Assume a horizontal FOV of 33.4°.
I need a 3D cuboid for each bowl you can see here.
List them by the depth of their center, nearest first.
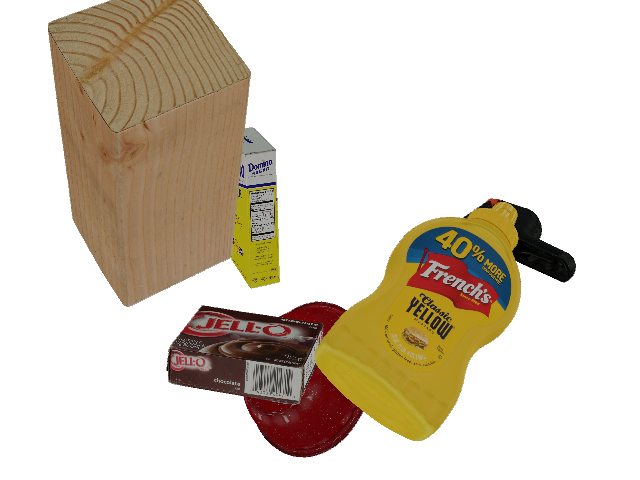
[{"bbox_3d":[-0.027,0.135,1.078,0.162,0.162,0.055,0,-16,40],"label":"bowl"}]

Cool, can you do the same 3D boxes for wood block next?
[{"bbox_3d":[-0.111,-0.056,0.696,0.090,0.090,0.206,-26,-25,-21],"label":"wood block"}]

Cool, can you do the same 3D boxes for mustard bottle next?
[{"bbox_3d":[0.086,0.040,0.747,0.096,0.191,0.058,37,-31,6],"label":"mustard bottle"}]

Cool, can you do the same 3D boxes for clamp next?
[{"bbox_3d":[0.169,0.003,0.953,0.120,0.039,0.171,2,26,16],"label":"clamp"}]

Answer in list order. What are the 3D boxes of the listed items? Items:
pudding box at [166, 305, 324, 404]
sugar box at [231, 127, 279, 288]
[{"bbox_3d":[-0.060,0.093,0.885,0.113,0.039,0.090,10,21,8],"label":"pudding box"},{"bbox_3d":[-0.084,-0.040,1.306,0.048,0.176,0.093,-12,26,-17],"label":"sugar box"}]
